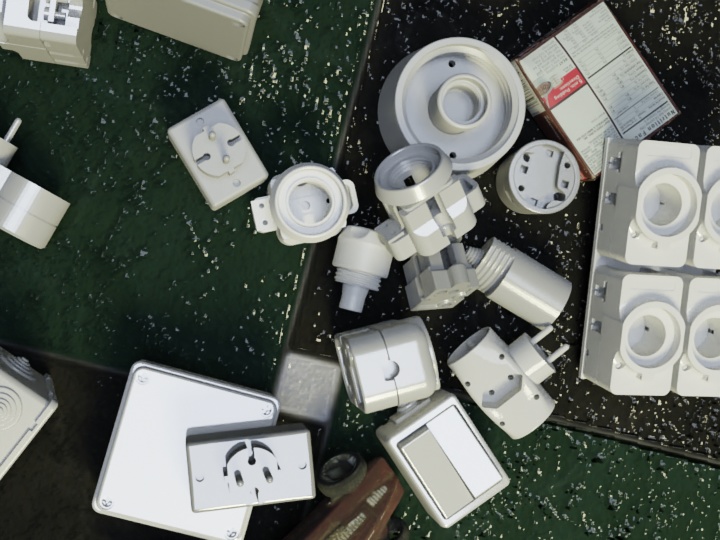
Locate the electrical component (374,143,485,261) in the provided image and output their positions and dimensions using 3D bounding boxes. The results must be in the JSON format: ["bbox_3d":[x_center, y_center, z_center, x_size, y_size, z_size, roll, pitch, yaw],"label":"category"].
[{"bbox_3d":[0.044,-0.052,0.763,0.078,0.058,0.057,-34,128,-7],"label":"electrical component"}]

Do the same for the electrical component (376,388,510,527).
[{"bbox_3d":[0.058,0.133,0.799,0.062,0.061,0.096,-34,94,-8],"label":"electrical component"}]

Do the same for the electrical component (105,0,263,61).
[{"bbox_3d":[-0.121,-0.201,0.753,0.109,0.109,0.056,19,84,-8],"label":"electrical component"}]

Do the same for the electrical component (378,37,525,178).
[{"bbox_3d":[0.071,-0.121,0.804,0.108,0.060,0.108,0,89,-9],"label":"electrical component"}]

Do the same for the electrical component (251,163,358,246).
[{"bbox_3d":[-0.039,-0.048,0.789,0.078,0.057,0.058,-12,91,-9],"label":"electrical component"}]

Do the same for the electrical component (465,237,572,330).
[{"bbox_3d":[0.115,0.007,0.818,0.081,0.043,0.043,31,85,-7],"label":"electrical component"}]

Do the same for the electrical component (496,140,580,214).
[{"bbox_3d":[0.134,-0.069,0.820,0.055,0.047,0.055,0,89,-9],"label":"electrical component"}]

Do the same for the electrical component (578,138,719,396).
[{"bbox_3d":[0.236,-0.001,0.809,0.105,0.060,0.186,3,98,-14],"label":"electrical component"}]

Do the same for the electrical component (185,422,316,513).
[{"bbox_3d":[-0.072,0.133,0.713,0.083,0.076,0.047,-5,90,-9],"label":"electrical component"}]

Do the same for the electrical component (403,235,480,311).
[{"bbox_3d":[0.057,-0.004,0.802,0.048,0.066,0.055,-3,69,-26],"label":"electrical component"}]

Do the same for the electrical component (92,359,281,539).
[{"bbox_3d":[-0.124,0.129,0.774,0.109,0.056,0.108,16,87,-8],"label":"electrical component"}]

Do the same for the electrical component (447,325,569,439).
[{"bbox_3d":[0.120,0.074,0.813,0.079,0.043,0.077,-40,95,11],"label":"electrical component"}]

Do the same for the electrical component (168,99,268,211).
[{"bbox_3d":[-0.101,-0.084,0.770,0.047,0.077,0.065,-31,94,-8],"label":"electrical component"}]

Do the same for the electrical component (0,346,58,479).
[{"bbox_3d":[-0.255,0.103,0.734,0.048,0.100,0.099,39,84,-19],"label":"electrical component"}]

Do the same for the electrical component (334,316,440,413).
[{"bbox_3d":[0.020,0.067,0.777,0.059,0.095,0.053,-14,91,-8],"label":"electrical component"}]

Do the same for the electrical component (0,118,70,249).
[{"bbox_3d":[-0.267,-0.080,0.757,0.138,0.052,0.073,29,85,-7],"label":"electrical component"}]

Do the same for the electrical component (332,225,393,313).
[{"bbox_3d":[0.000,0.000,0.801,0.043,0.043,0.062,14,88,-8],"label":"electrical component"}]

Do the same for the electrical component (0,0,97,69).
[{"bbox_3d":[-0.218,-0.176,0.747,0.056,0.089,0.050,7,88,-8],"label":"electrical component"}]
